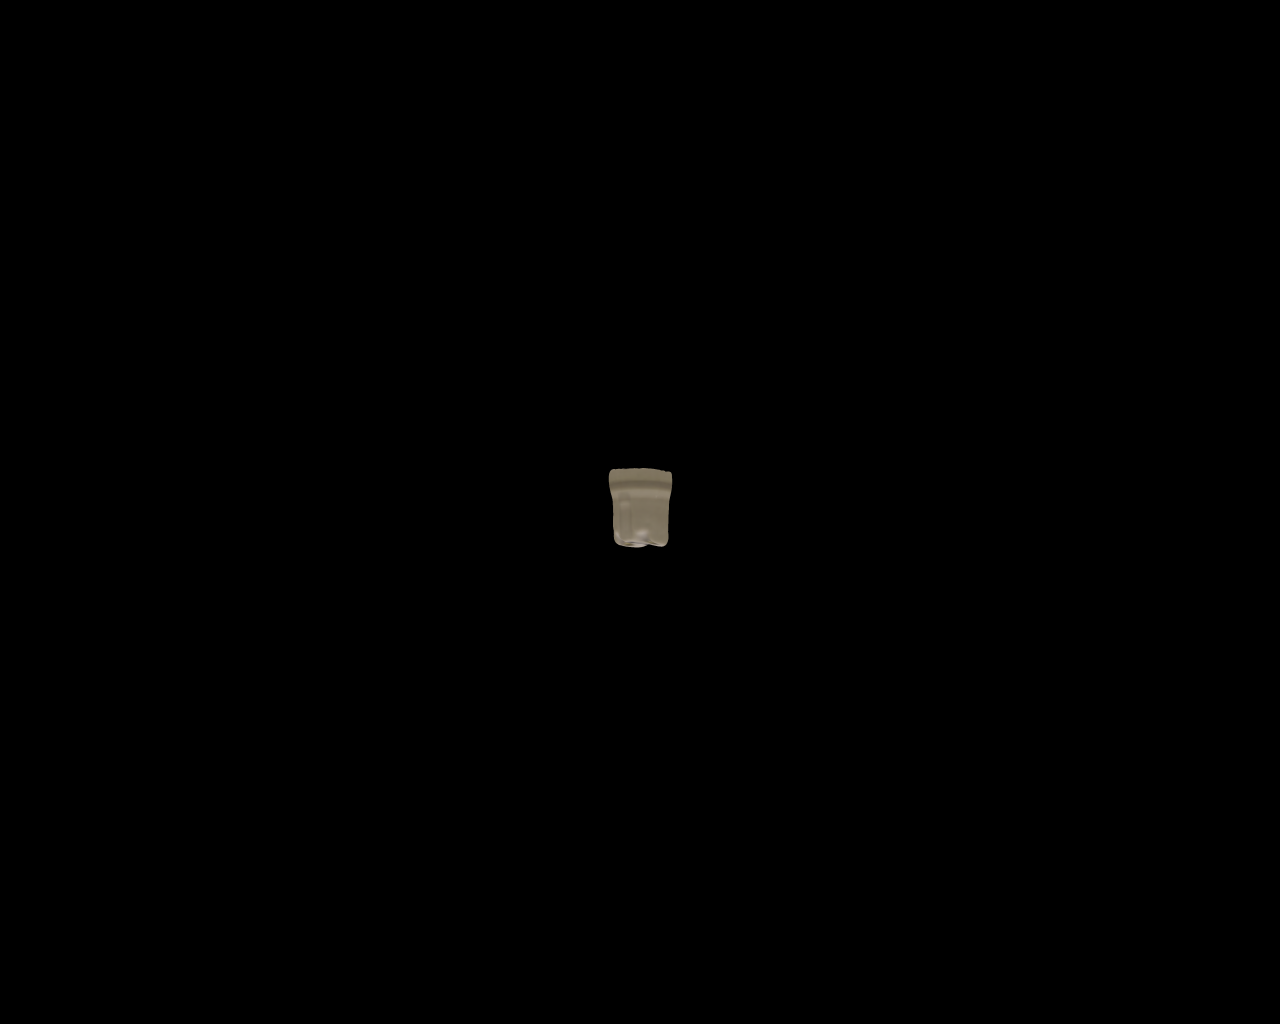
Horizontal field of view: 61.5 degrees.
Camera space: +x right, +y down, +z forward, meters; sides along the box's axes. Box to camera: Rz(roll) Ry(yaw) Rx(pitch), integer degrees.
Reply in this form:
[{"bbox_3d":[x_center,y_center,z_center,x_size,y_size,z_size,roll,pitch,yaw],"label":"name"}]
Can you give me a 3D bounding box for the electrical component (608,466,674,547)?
[{"bbox_3d":[0.001,-0.003,0.650,0.040,0.046,0.040,0,-5,0],"label":"electrical component"}]
